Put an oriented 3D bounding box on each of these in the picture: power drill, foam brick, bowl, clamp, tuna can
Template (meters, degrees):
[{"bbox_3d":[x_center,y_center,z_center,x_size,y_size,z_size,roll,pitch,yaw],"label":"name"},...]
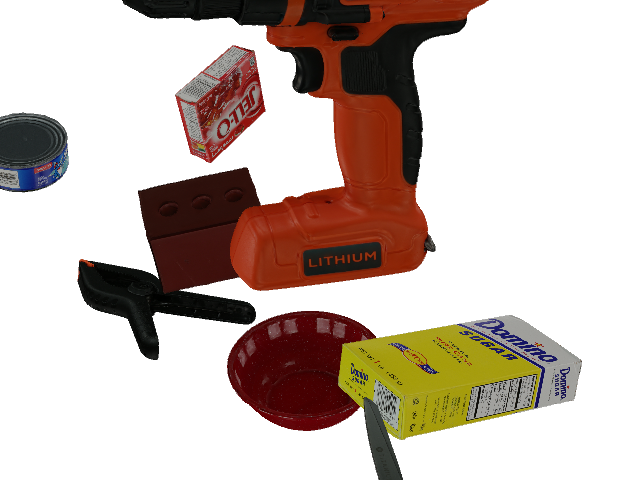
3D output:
[{"bbox_3d":[-0.007,-0.068,0.525,0.184,0.188,0.057,-6,33,-14],"label":"power drill"},{"bbox_3d":[-0.076,-0.007,0.713,0.078,0.051,0.053,-13,42,-7],"label":"foam brick"},{"bbox_3d":[-0.013,0.143,1.096,0.162,0.055,0.162,-2,36,2],"label":"bowl"},{"bbox_3d":[-0.198,0.069,1.169,0.210,0.036,0.164,19,21,25],"label":"clamp"},{"bbox_3d":[-0.287,-0.085,1.029,0.086,0.034,0.086,3,42,-3],"label":"tuna can"}]

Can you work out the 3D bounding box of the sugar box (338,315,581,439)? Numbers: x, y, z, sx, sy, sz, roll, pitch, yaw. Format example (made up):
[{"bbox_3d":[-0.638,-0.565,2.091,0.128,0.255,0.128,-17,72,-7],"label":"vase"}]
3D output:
[{"bbox_3d":[0.113,0.106,0.863,0.175,0.048,0.093,-10,27,-28],"label":"sugar box"}]

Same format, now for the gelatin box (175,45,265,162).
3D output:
[{"bbox_3d":[-0.092,-0.129,1.003,0.030,0.073,0.089,25,55,28],"label":"gelatin box"}]

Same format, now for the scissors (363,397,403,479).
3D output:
[{"bbox_3d":[0.064,0.158,0.598,0.096,0.016,0.201,7,31,3],"label":"scissors"}]
